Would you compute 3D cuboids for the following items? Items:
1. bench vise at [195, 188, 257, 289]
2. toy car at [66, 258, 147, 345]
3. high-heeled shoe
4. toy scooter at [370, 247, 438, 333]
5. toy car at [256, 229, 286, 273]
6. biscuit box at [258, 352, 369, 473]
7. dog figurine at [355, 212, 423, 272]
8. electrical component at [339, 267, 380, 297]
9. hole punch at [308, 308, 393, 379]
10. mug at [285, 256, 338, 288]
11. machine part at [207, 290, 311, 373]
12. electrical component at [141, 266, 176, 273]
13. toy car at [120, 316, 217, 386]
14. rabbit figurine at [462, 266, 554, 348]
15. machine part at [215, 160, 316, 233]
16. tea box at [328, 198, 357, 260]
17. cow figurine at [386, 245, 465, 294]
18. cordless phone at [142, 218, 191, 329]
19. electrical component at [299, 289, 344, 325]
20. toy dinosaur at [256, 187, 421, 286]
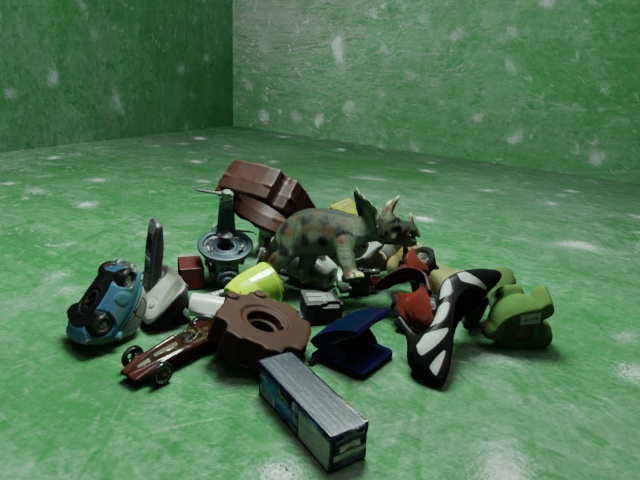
[{"bbox_3d":[-0.210,-0.016,1.196,0.129,0.240,0.224,4,35,-5],"label":"bench vise"},{"bbox_3d":[-0.362,0.118,0.948,0.109,0.161,0.102,10,-25,41],"label":"toy car"},{"bbox_3d":[0.246,0.142,0.915,0.249,0.086,0.145,-26,50,-13],"label":"high-heeled shoe"},{"bbox_3d":[0.170,0.104,1.047,0.135,0.075,0.184,-12,61,9],"label":"toy scooter"},{"bbox_3d":[-0.109,0.020,1.323,0.056,0.073,0.202,-2,19,-24],"label":"toy car"},{"bbox_3d":[-0.017,0.230,0.750,0.063,0.059,0.203,-10,23,-31],"label":"biscuit box"},{"bbox_3d":[0.166,0.047,1.248,0.172,0.190,0.121,-45,30,-1],"label":"dog figurine"},{"bbox_3d":[0.086,0.090,1.163,0.094,0.063,0.021,-6,21,-21],"label":"electrical component"},{"bbox_3d":[0.054,0.163,0.918,0.116,0.092,0.142,12,24,35],"label":"hole punch"},{"bbox_3d":[-0.010,0.052,1.209,0.107,0.109,0.081,28,27,27],"label":"mug"},{"bbox_3d":[-0.098,0.152,0.905,0.179,0.056,0.179,19,21,-8],"label":"machine part"},{"bbox_3d":[-0.354,0.080,1.168,0.078,0.045,0.102,25,10,-30],"label":"electrical component"},{"bbox_3d":[-0.232,0.176,0.891,0.089,0.053,0.202,20,24,33],"label":"toy car"},{"bbox_3d":[0.347,0.124,1.030,0.159,0.121,0.170,-17,33,8],"label":"rabbit figurine"},{"bbox_3d":[-0.121,-0.093,1.238,0.202,0.087,0.200,18,-20,29],"label":"machine part"},{"bbox_3d":[0.028,-0.011,1.278,0.068,0.169,0.098,43,31,13],"label":"tea box"},{"bbox_3d":[0.228,0.076,1.129,0.195,0.127,0.085,17,20,30],"label":"cow figurine"},{"bbox_3d":[-0.298,0.060,1.016,0.089,0.184,0.147,-3,19,-31],"label":"cordless phone"},{"bbox_3d":[-0.019,0.132,1.055,0.119,0.047,0.075,2,18,-9],"label":"electrical component"},{"bbox_3d":[-0.005,-0.002,1.113,0.405,0.192,0.131,-3,-11,21],"label":"toy dinosaur"}]
